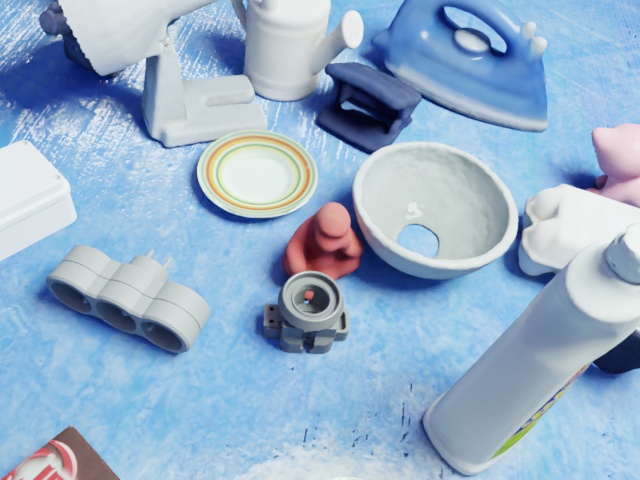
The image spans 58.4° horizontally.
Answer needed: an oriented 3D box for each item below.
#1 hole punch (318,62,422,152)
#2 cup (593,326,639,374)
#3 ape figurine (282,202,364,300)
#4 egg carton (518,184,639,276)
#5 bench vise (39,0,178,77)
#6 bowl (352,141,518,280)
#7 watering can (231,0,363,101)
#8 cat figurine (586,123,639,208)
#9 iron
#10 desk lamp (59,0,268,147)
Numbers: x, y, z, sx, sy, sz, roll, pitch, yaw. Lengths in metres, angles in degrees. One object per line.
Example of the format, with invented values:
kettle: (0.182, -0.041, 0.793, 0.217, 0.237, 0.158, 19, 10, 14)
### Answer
hole punch: (0.061, -0.177, 0.688, 0.108, 0.091, 0.101, 30, 54, 14)
cup: (0.292, 0.073, 0.532, 0.091, 0.095, 0.118, 38, 56, 19)
ape figurine: (0.005, 0.002, 0.539, 0.078, 0.092, 0.076, 4, 52, -7)
egg carton: (0.284, 0.006, 0.599, 0.150, 0.069, 0.107, 19, 52, 5)
bench vise: (-0.230, -0.311, 0.660, 0.121, 0.220, 0.207, 13, 51, 1)
bowl: (0.109, -0.019, 0.585, 0.167, 0.075, 0.167, 5, 52, -6)
watering can: (-0.031, -0.270, 0.679, 0.173, 0.194, 0.101, 13, 51, 1)
cat figurine: (0.360, -0.079, 0.647, 0.127, 0.118, 0.067, 40, 57, 21)
iron: (0.203, -0.253, 0.740, 0.258, 0.141, 0.119, 31, 54, 14)
desk lamp: (-0.159, -0.210, 0.597, 0.203, 0.213, 0.117, -13, 56, -19)
